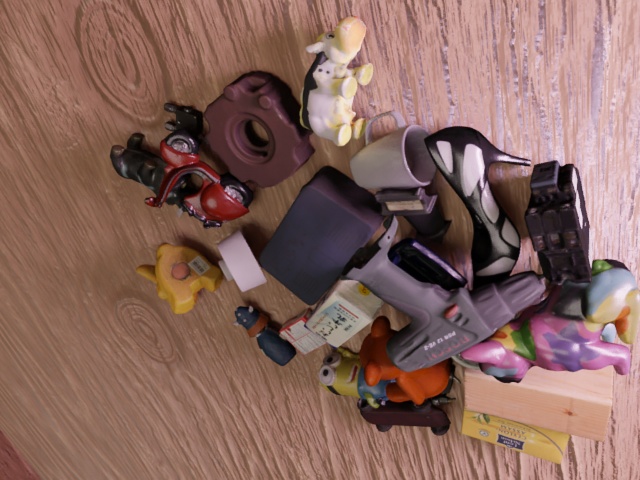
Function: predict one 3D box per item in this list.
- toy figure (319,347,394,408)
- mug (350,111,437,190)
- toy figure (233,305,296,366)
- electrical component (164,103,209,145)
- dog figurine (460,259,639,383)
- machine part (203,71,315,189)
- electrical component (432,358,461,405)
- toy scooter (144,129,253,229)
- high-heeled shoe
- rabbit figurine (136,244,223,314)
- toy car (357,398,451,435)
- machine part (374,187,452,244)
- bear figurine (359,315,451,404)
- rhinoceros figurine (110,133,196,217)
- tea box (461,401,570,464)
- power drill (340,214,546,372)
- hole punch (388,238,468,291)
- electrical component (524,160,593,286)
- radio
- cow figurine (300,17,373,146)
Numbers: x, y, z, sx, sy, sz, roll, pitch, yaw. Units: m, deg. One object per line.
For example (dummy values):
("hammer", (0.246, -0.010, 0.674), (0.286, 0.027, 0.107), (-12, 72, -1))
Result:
("toy figure", (0.080, 0.272, 1.041), (0.180, 0.082, 0.089), (5, 124, 24))
("mug", (0.091, -0.117, 0.741), (0.107, 0.081, 0.109), (-12, 110, 43))
("toy figure", (-0.116, 0.192, 1.107), (0.154, 0.064, 0.058), (48, 171, -3))
("electrical component", (-0.218, -0.192, 0.896), (0.094, 0.021, 0.063), (23, 132, 13))
("dog figurine", (0.302, 0.116, 0.737), (0.219, 0.108, 0.191), (-3, 120, 12))
("machine part", (-0.096, -0.163, 0.826), (0.180, 0.056, 0.179), (16, 132, 19))
("electrical component", (0.214, 0.249, 0.970), (0.078, 0.045, 0.102), (17, 130, 16))
("toy scooter", (-0.211, -0.081, 0.896), (0.183, 0.075, 0.135), (42, 94, -18))
("high-heeled shoe", (0.194, -0.027, 0.729), (0.145, 0.086, 0.248), (7, 111, 0))
("rabbit figurine", (-0.294, 0.088, 1.097), (0.162, 0.122, 0.173), (34, 152, 7))
("toy car", (0.165, 0.339, 1.062), (0.202, 0.053, 0.089), (-17, 118, 42))
("machine part", (0.137, -0.037, 0.759), (0.084, 0.039, 0.138), (-8, 152, 34))
("bear figurine", (0.118, 0.197, 0.872), (0.195, 0.120, 0.132), (22, 158, -35))
("rhinoceros figurine", (-0.293, -0.111, 0.966), (0.190, 0.073, 0.112), (29, 132, 8))
("tea box", (0.337, 0.307, 0.928), (0.170, 0.068, 0.098), (9, 127, 23))
("power drill", (0.147, 0.061, 0.720), (0.207, 0.086, 0.232), (40, 115, -11))
("hole punch", (0.152, 0.052, 0.820), (0.142, 0.116, 0.092), (35, 104, -3))
("electrical component", (0.295, -0.028, 0.664), (0.058, 0.115, 0.134), (-11, 115, 31))
("radio", (-0.002, -0.003, 0.884), (0.131, 0.073, 0.229), (37, 132, 1))
("cow figurine", (0.015, -0.216, 0.716), (0.098, 0.068, 0.167), (26, 132, 28))
